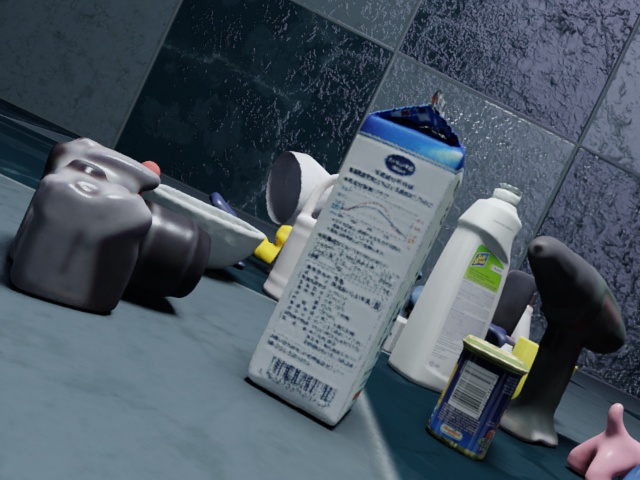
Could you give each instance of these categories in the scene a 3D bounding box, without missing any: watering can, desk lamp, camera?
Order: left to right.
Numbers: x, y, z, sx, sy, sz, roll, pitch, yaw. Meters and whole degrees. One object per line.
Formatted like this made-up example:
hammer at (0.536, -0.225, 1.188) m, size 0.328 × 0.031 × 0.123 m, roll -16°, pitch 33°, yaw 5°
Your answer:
camera at (-0.148, -0.008, 0.436) m, size 0.137 × 0.101 × 0.142 m, roll 25°, pitch 2°, yaw -28°
desk lamp at (-0.012, -0.023, 0.976) m, size 0.204 × 0.213 × 0.117 m, roll 24°, pitch 2°, yaw -35°
watering can at (0.009, 0.004, 0.783) m, size 0.101 × 0.194 × 0.172 m, roll 25°, pitch 2°, yaw -23°

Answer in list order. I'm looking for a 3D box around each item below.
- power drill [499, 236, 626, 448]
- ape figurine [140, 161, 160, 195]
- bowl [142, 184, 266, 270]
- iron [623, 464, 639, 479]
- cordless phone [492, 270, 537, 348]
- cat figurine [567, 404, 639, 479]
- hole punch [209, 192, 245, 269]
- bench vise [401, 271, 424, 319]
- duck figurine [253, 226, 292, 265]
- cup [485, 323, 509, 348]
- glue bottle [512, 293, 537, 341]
power drill at (0.265, 0.122, 0.653) m, size 0.231 × 0.208 × 0.075 m, roll 24°, pitch 2°, yaw -41°
ape figurine at (-0.270, -0.075, 0.854) m, size 0.078 × 0.092 × 0.076 m, roll 25°, pitch 2°, yaw -24°
bowl at (-0.158, -0.008, 0.731) m, size 0.167 × 0.075 × 0.167 m, roll 25°, pitch 2°, yaw 0°
iron at (0.290, 0.179, 0.383) m, size 0.118 × 0.141 × 0.258 m, roll 25°, pitch 2°, yaw -3°
cordless phone at (0.250, 0.120, 0.907) m, size 0.147 × 0.185 × 0.094 m, roll 25°, pitch 2°, yaw -3°
cat figurine at (0.330, 0.206, 0.567) m, size 0.128 × 0.118 × 0.067 m, roll 25°, pitch 2°, yaw -8°
hole punch at (-0.145, -0.017, 0.906) m, size 0.101 × 0.091 × 0.108 m, roll 25°, pitch 2°, yaw -17°
bench vise at (0.171, 0.058, 1.070) m, size 0.207 × 0.220 × 0.122 m, roll 26°, pitch 2°, yaw 18°
duck figurine at (-0.078, 0.011, 1.139) m, size 0.104 × 0.086 × 0.078 m, roll 26°, pitch 2°, yaw 30°
cup at (0.206, 0.152, 0.793) m, size 0.092 × 0.095 × 0.117 m, roll 25°, pitch 2°, yaw -24°
glue bottle at (0.371, 0.178, 1.096) m, size 0.037 × 0.173 × 0.077 m, roll 24°, pitch 2°, yaw -43°
